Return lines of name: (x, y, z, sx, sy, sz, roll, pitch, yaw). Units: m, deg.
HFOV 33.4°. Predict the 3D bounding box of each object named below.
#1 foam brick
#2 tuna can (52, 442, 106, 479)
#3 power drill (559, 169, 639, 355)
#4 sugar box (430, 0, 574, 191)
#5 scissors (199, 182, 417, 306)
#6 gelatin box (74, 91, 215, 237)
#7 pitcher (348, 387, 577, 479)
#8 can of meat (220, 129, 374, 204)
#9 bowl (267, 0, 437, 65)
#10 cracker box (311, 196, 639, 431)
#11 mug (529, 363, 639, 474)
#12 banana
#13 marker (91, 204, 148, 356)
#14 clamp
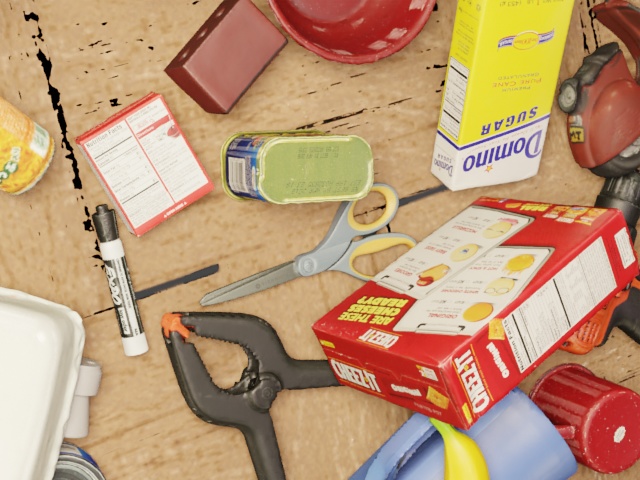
foam brick: (-0.074, -0.143, 0.828, 0.051, 0.053, 0.078, 43, 78, -23)
tuna can: (-0.206, 0.201, 0.823, 0.086, 0.034, 0.086, -3, 99, -24)
power drill: (0.319, 0.039, 1.027, 0.187, 0.057, 0.184, 20, 92, -22)
sugar box: (0.153, -0.131, 0.900, 0.093, 0.048, 0.176, -11, 123, -23)
scissors: (-0.006, 0.001, 0.897, 0.201, 0.016, 0.096, -3, 97, -24)
gelatin box: (-0.135, -0.059, 0.824, 0.073, 0.030, 0.089, -34, 109, -15)
pitcher: (0.086, 0.218, 0.904, 0.242, 0.145, 0.149, -40, 94, -12)
can of meat: (-0.018, -0.058, 0.847, 0.102, 0.084, 0.057, -4, 98, -23)
bowl: (0.016, -0.222, 0.856, 0.161, 0.055, 0.162, -3, 98, -24)
cracker box: (0.126, 0.050, 0.864, 0.213, 0.164, 0.072, -37, 115, -25)
mug: (0.242, 0.169, 0.994, 0.117, 0.082, 0.093, 2, 96, -24)
banana: (0.089, 0.233, 0.831, 0.069, 0.037, 0.198, 17, 91, 1)
marker: (-0.156, 0.031, 0.832, 0.020, 0.020, 0.121, -17, 103, -22)
clamp: (-0.042, 0.118, 0.885, 0.164, 0.036, 0.210, -49, 114, -16)
